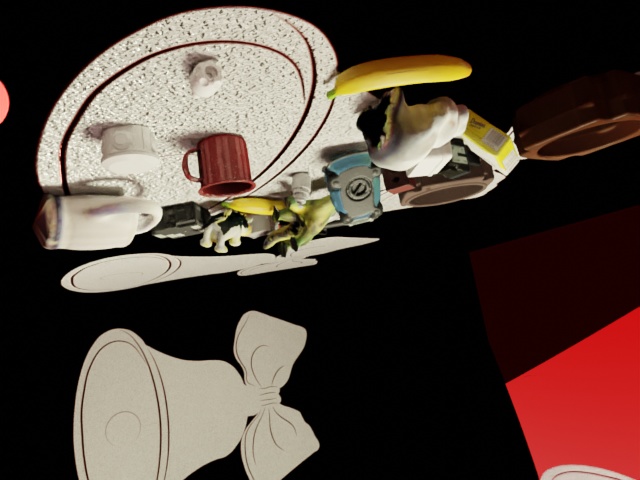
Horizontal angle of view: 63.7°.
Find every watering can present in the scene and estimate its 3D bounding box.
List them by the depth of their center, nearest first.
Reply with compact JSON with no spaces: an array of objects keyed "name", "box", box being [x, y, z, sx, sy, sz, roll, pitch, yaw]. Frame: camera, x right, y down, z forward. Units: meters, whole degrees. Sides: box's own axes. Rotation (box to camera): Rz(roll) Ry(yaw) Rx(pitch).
[{"name":"watering can","box":[-0.453,-0.026,1.036,0.225,0.105,0.344,-1,168,-35]}]

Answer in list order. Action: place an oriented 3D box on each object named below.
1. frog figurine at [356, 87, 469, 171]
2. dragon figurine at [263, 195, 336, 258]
[{"name":"frog figurine","box":[0.153,-0.162,0.791,0.159,0.125,0.134,8,144,-24]},{"name":"dragon figurine","box":[0.004,-0.063,1.244,0.245,0.122,0.407,-24,180,-22]}]
